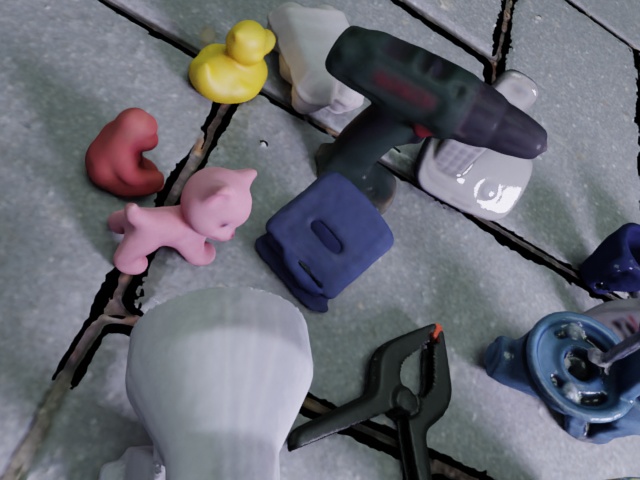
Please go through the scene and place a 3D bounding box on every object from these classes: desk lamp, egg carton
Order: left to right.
[{"bbox_3d":[-0.080,0.158,0.378,0.118,0.213,0.203,11,60,-23],"label":"desk lamp"},{"bbox_3d":[-0.003,-0.227,0.714,0.107,0.069,0.150,-11,70,-32],"label":"egg carton"}]

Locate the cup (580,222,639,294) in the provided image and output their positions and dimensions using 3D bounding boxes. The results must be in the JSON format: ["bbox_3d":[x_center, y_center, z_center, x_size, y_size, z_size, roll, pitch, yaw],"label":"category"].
[{"bbox_3d":[0.393,0.039,0.768,0.118,0.094,0.091,-16,73,-33],"label":"cup"}]

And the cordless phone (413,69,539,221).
[{"bbox_3d":[0.216,-0.114,0.699,0.148,0.184,0.094,21,56,-17],"label":"cordless phone"}]

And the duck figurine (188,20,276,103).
[{"bbox_3d":[-0.094,-0.208,0.645,0.105,0.086,0.077,-31,82,-36],"label":"duck figurine"}]

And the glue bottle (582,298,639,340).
[{"bbox_3d":[0.399,0.096,0.692,0.037,0.172,0.078,-28,80,-36],"label":"glue bottle"}]

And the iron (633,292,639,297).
[{"bbox_3d":[0.563,0.087,0.804,0.119,0.141,0.258,-32,82,-36],"label":"iron"}]

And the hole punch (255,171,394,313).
[{"bbox_3d":[0.005,0.002,0.583,0.108,0.091,0.101,48,53,2],"label":"hole punch"}]

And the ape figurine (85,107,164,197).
[{"bbox_3d":[-0.176,-0.086,0.533,0.076,0.092,0.078,2,64,-27],"label":"ape figurine"}]

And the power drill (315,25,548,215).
[{"bbox_3d":[0.092,-0.115,0.618,0.230,0.208,0.076,33,54,-9],"label":"power drill"}]

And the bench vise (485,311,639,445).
[{"bbox_3d":[0.314,0.132,0.598,0.208,0.219,0.121,15,58,-20],"label":"bench vise"}]

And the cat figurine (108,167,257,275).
[{"bbox_3d":[-0.118,-0.026,0.516,0.128,0.117,0.067,-9,69,-31],"label":"cat figurine"}]
